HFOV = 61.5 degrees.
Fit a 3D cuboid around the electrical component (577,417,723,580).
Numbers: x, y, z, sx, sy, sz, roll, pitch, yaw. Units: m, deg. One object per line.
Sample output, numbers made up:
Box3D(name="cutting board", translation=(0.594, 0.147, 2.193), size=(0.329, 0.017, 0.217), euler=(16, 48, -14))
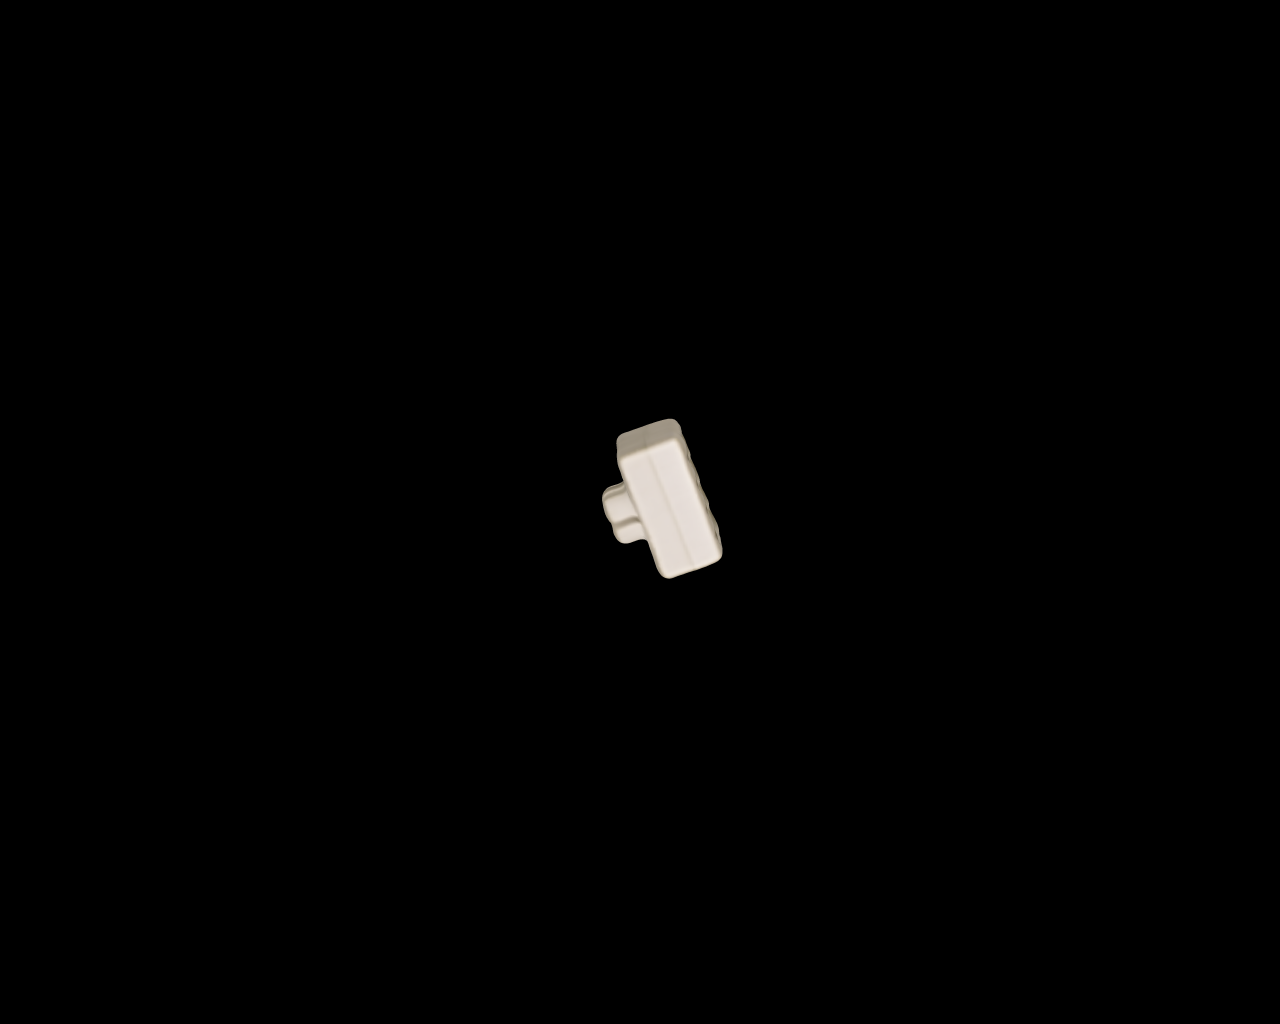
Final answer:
Box3D(name="electrical component", translation=(0.001, -0.003, 0.650), size=(0.076, 0.083, 0.047), euler=(-19, 20, 7))
